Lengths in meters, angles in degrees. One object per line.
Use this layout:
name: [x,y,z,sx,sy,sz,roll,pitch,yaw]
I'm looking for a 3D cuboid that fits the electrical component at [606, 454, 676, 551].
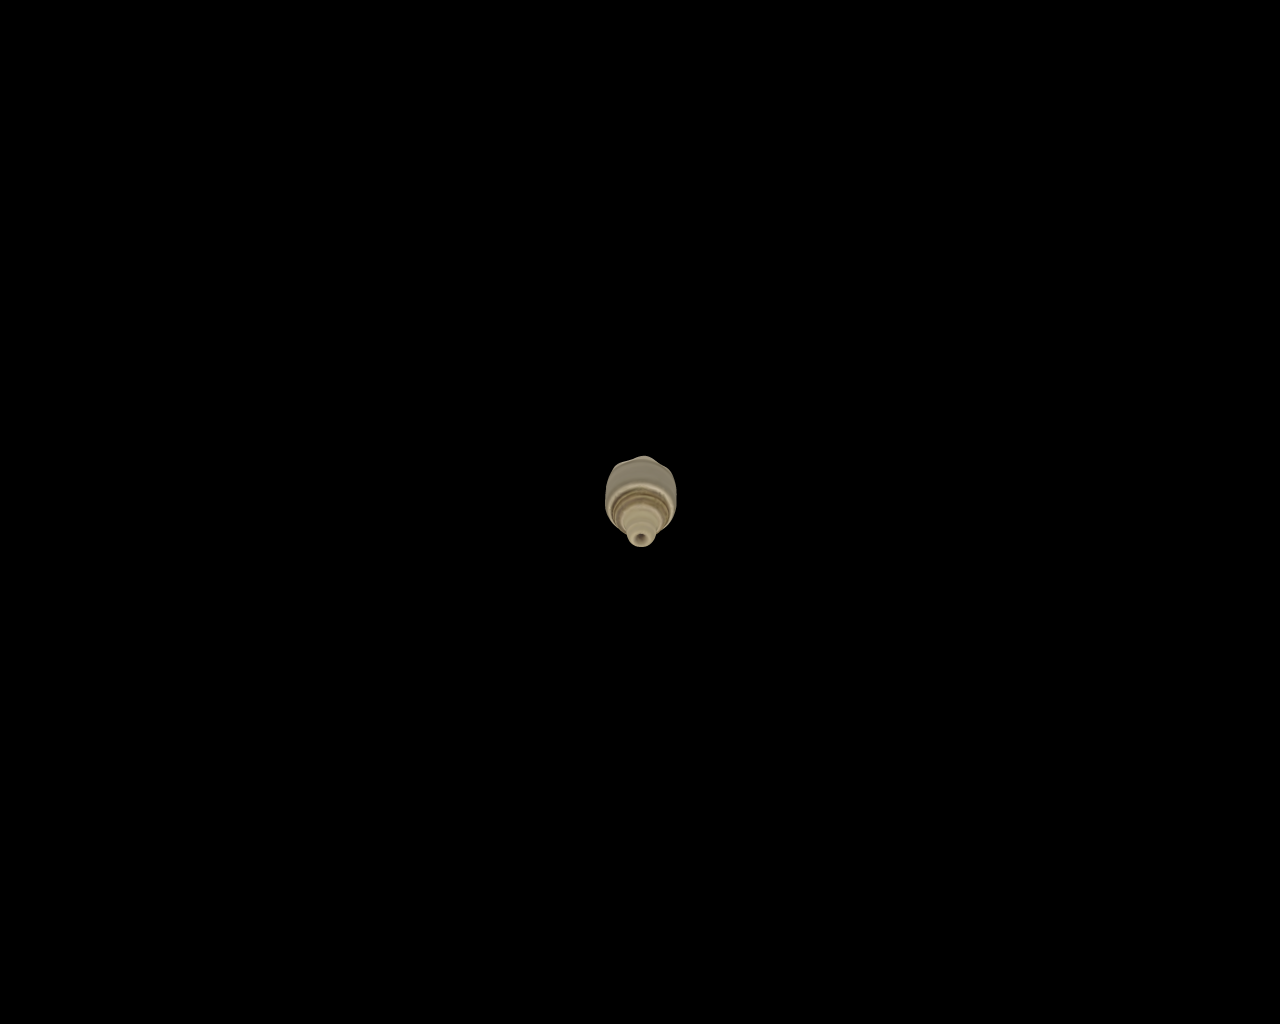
electrical component: [0.001,-0.003,0.650,0.043,0.043,0.062,0,38,0]
